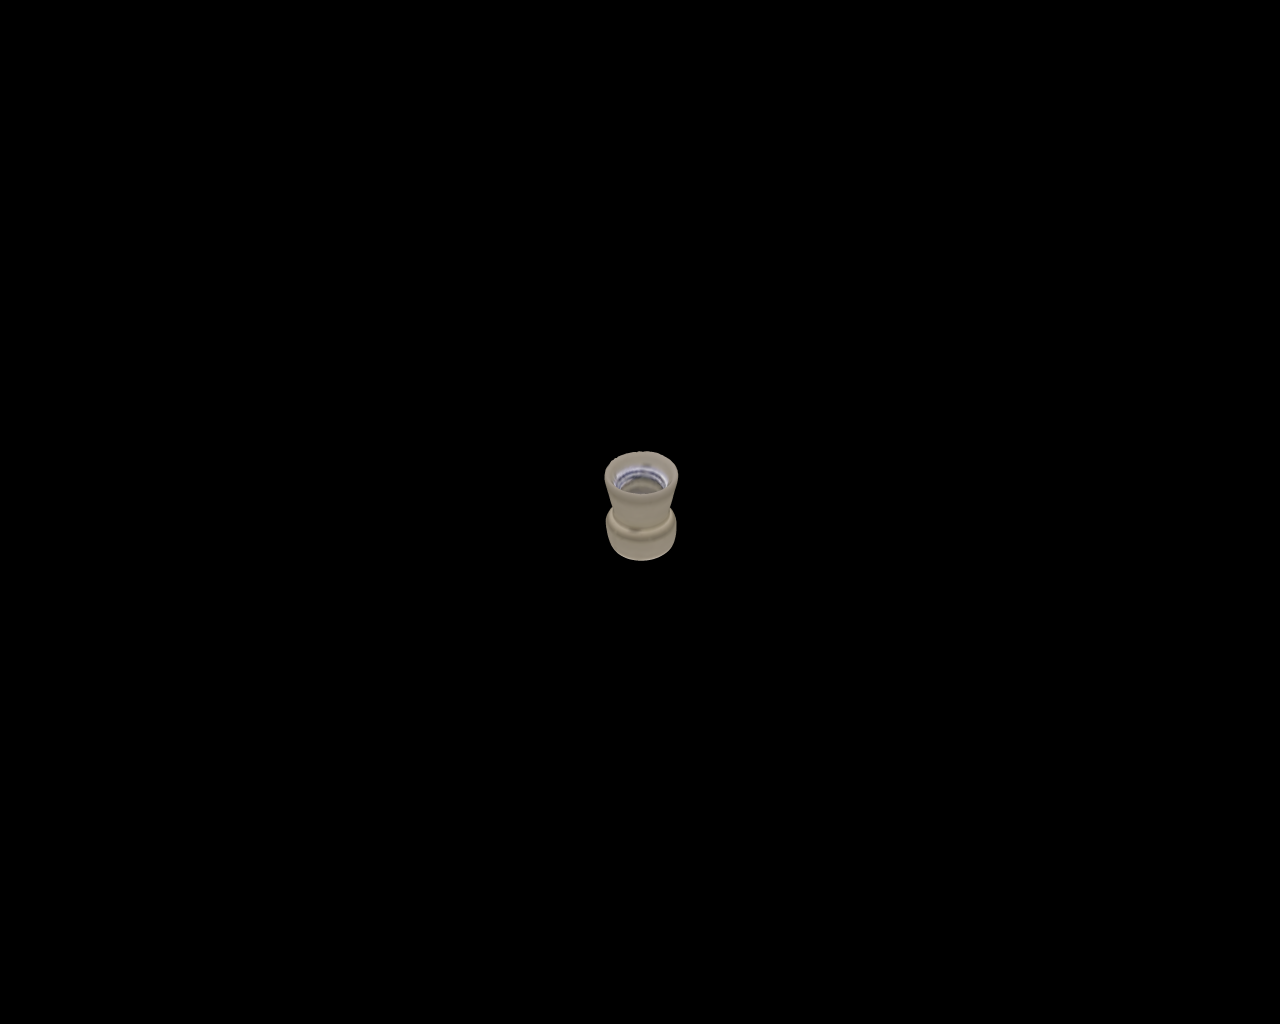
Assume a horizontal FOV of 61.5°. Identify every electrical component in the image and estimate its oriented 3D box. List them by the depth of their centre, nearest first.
[{"bbox_3d":[0.001,-0.003,0.650,0.045,0.055,0.045,0,39,0],"label":"electrical component"}]
